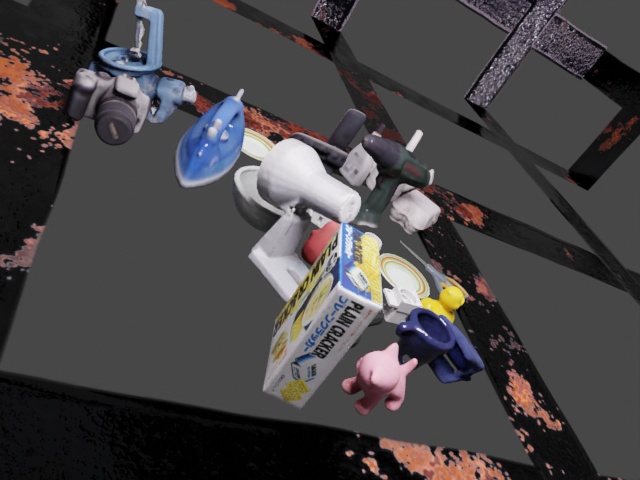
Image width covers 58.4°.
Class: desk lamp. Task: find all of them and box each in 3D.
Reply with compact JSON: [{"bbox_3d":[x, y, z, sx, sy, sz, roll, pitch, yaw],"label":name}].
[{"bbox_3d":[-0.032,-0.037,0.979,0.118,0.213,0.203,-9,50,-51],"label":"desk lamp"}]

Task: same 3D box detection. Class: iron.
[{"bbox_3d":[-0.207,-0.209,1.137,0.119,0.141,0.258,28,29,-10],"label":"iron"}]

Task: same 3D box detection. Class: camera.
[{"bbox_3d":[-0.386,-0.245,1.050,0.143,0.100,0.136,18,32,-26],"label":"camera"}]

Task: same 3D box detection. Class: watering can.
[{"bbox_3d":[0.218,-0.201,1.506,0.173,0.194,0.101,24,30,-17],"label":"watering can"}]

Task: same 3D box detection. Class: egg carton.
[{"bbox_3d":[0.243,-0.071,1.464,0.107,0.069,0.151,41,29,13],"label":"egg carton"}]

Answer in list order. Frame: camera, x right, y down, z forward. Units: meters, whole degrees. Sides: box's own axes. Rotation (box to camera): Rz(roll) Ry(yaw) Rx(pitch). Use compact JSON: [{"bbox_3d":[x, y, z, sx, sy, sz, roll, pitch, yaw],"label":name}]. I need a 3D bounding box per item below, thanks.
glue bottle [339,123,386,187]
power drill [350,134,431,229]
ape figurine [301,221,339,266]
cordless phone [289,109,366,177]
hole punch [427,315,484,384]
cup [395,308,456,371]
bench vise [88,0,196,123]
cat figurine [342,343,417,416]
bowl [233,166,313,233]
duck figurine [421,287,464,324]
[{"bbox_3d":[0.117,-0.223,1.458,0.037,0.173,0.078,1,42,-45],"label":"glue bottle"},{"bbox_3d":[0.138,-0.129,1.300,0.230,0.208,0.075,7,38,-39],"label":"power drill"},{"bbox_3d":[0.010,0.004,1.088,0.076,0.092,0.077,4,40,-42],"label":"ape figurine"},{"bbox_3d":[0.016,-0.254,1.388,0.148,0.185,0.094,19,32,-25],"label":"cordless phone"},{"bbox_3d":[0.247,0.195,1.042,0.101,0.091,0.108,6,39,-41],"label":"hole punch"},{"bbox_3d":[0.160,0.177,0.977,0.118,0.095,0.091,11,36,-35],"label":"cup"},{"bbox_3d":[-0.339,-0.364,1.155,0.208,0.219,0.121,18,32,-26],"label":"bench vise"},{"bbox_3d":[0.095,0.201,0.850,0.128,0.117,0.067,4,41,-43],"label":"cat figurine"},{"bbox_3d":[-0.101,-0.064,1.095,0.168,0.074,0.167,25,30,-15],"label":"bowl"},{"bbox_3d":[0.247,0.129,1.147,0.105,0.086,0.077,6,39,-41],"label":"duck figurine"}]
